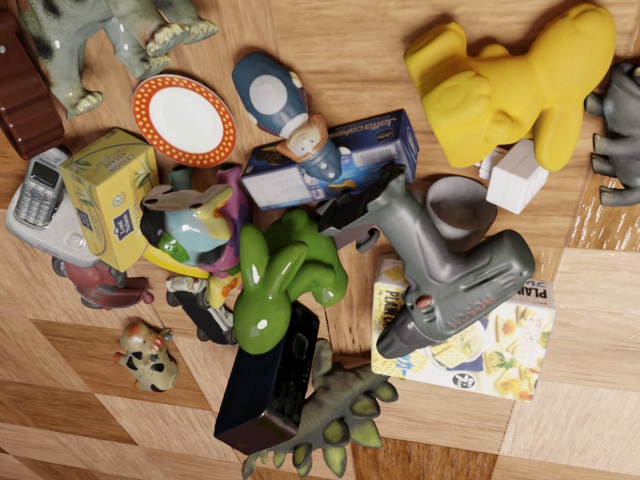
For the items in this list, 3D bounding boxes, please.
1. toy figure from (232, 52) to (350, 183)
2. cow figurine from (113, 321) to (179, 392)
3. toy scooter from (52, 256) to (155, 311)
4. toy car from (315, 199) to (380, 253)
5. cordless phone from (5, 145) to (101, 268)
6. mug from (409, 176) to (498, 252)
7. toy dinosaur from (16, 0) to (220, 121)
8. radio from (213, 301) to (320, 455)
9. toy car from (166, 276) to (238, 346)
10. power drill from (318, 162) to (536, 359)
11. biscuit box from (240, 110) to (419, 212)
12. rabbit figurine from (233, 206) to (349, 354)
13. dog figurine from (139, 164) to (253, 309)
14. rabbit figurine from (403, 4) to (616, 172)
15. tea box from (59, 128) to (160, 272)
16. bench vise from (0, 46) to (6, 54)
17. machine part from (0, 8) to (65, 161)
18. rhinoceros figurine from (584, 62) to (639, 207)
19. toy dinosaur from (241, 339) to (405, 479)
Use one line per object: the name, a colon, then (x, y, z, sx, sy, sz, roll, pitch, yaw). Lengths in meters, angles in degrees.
toy figure: (-0.032, -0.123, 0.561, 0.154, 0.058, 0.064, 52, 128, 4)
cow figurine: (-0.340, 0.235, 1.073, 0.127, 0.085, 0.194, 6, 136, 20)
toy scooter: (-0.353, 0.066, 0.897, 0.135, 0.075, 0.183, 8, 142, 9)
toy car: (-0.002, -0.002, 0.731, 0.089, 0.053, 0.202, 44, 136, -12)
cordless phone: (-0.350, -0.056, 0.759, 0.146, 0.089, 0.184, 29, 133, -15)
mug: (0.146, -0.016, 0.654, 0.110, 0.081, 0.107, 16, 144, 9)
toy dinosaur: (-0.212, -0.239, 0.495, 0.405, 0.131, 0.192, -12, 112, 39)
radio: (-0.079, 0.210, 0.858, 0.131, 0.230, 0.073, -31, 122, 34)
toy car: (-0.194, 0.122, 0.920, 0.074, 0.056, 0.201, 1, 140, 22)
power drill: (0.093, 0.031, 0.589, 0.232, 0.086, 0.207, -34, 103, 35)
biscuit box: (0.011, -0.089, 0.624, 0.203, 0.063, 0.059, -9, 132, 25)
rabbit figurine: (-0.042, 0.052, 0.641, 0.121, 0.170, 0.158, 15, 137, 15)
dog figurine: (-0.138, 0.018, 0.710, 0.109, 0.192, 0.219, -4, 120, 12)
rabbit figurine: (0.185, -0.133, 0.489, 0.173, 0.122, 0.162, -30, 127, 17)
tea box: (-0.267, -0.050, 0.716, 0.068, 0.098, 0.169, 29, 144, 15)
bench vise: (-0.328, -0.293, 0.430, 0.241, 0.223, 0.129, 24, -170, 30)
machine part: (-0.340, -0.173, 0.580, 0.180, 0.056, 0.179, 42, 150, 31)
rhinoceros figurine: (0.310, -0.110, 0.500, 0.112, 0.073, 0.190, -2, 136, 21)
toy dinosaur: (0.031, 0.278, 0.922, 0.471, 0.199, 0.105, -44, 129, 9)
